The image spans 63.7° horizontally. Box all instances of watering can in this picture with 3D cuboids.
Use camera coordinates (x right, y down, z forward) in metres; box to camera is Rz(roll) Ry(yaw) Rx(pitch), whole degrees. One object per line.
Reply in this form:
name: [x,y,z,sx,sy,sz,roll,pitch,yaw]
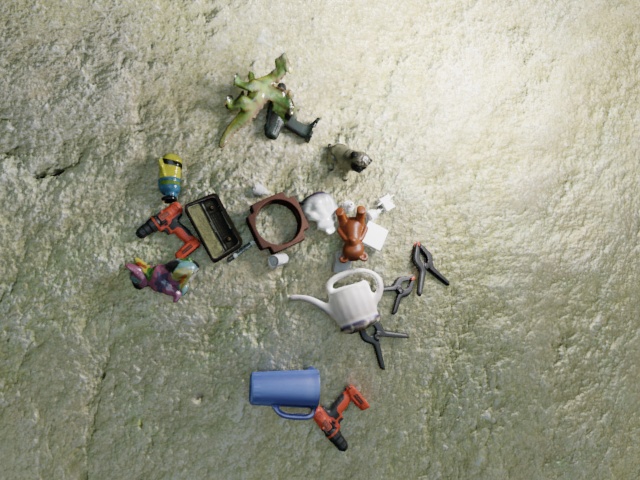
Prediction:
watering can: [0.077,0.239,1.892,0.347,0.226,0.103,-20,-10,1]

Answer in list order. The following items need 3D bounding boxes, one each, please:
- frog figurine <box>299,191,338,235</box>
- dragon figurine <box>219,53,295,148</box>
frog figurine: [0.006,-0.098,1.943,0.138,0.161,0.120,-11,-19,-35]
dragon figurine: [-0.215,-0.509,1.938,0.243,0.409,0.122,18,2,11]
